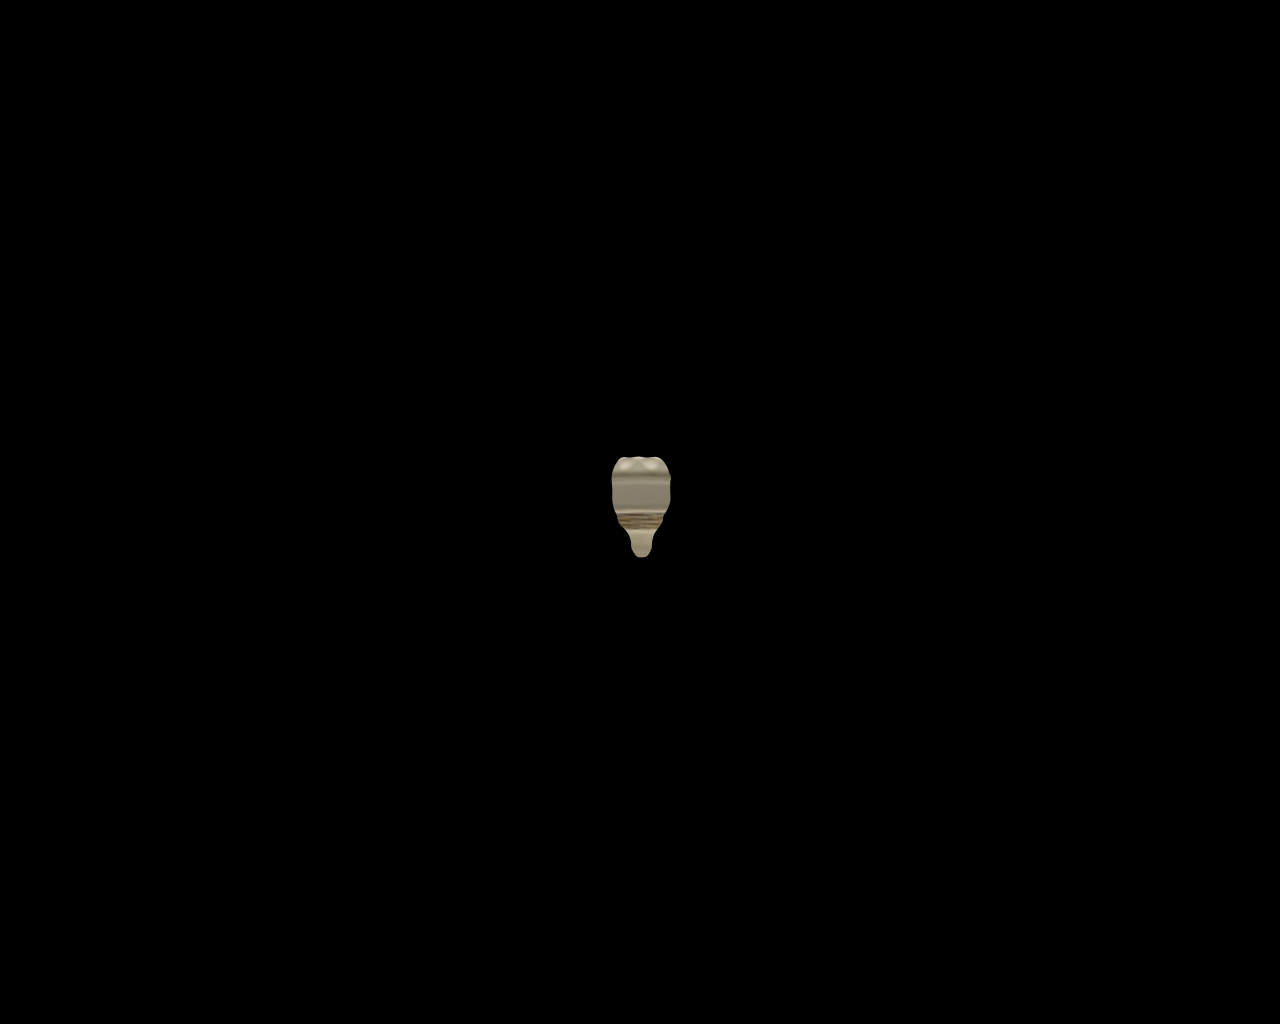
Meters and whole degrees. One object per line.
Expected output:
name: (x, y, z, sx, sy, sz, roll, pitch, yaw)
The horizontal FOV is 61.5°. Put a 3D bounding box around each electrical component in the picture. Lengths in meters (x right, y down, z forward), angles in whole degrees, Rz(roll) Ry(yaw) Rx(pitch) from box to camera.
electrical component: (0.001, -0.003, 0.650, 0.035, 0.061, 0.035, 0, 0, 0)
